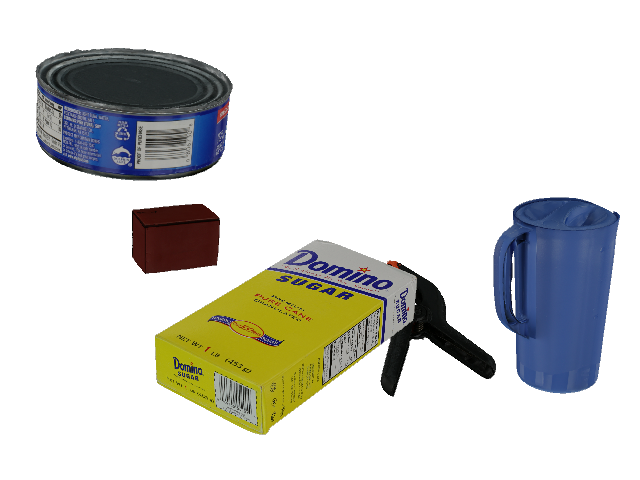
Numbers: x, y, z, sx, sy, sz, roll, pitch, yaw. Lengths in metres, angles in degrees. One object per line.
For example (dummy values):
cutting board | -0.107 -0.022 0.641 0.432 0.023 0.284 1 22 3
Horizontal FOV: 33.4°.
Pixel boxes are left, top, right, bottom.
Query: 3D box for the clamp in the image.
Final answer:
clamp | 0.111 0.089 1.115 0.120 0.171 0.039 2 -44 -12

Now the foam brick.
foam brick | -0.146 -0.003 1.072 0.078 0.051 0.053 -6 21 -23

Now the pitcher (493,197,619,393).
pitcher | 0.306 0.074 1.395 0.149 0.243 0.144 4 20 15

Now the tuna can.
tuna can | -0.083 -0.058 0.478 0.086 0.034 0.086 6 25 -3

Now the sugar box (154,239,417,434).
sugar box | -0.019 0.059 0.731 0.093 0.048 0.175 21 36 31
